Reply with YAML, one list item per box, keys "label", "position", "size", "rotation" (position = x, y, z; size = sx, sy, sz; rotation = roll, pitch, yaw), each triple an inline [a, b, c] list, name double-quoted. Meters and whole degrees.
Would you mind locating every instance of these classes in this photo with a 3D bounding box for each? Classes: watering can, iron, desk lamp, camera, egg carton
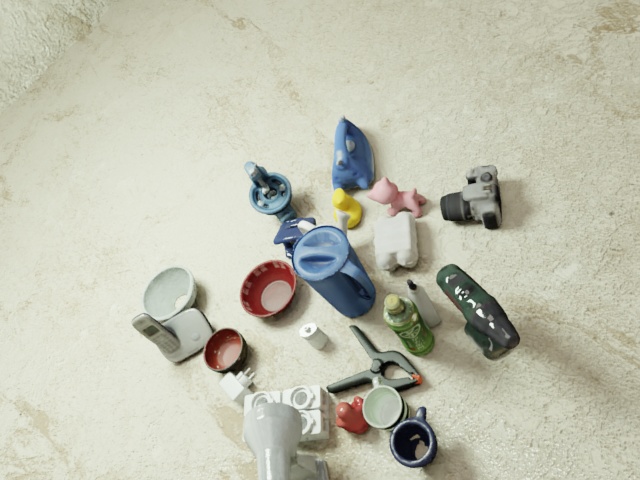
- label: "watering can"
  position: [0.011, 0.004, 1.390]
  size: [0.100, 0.195, 0.173]
  rotation: [7, 64, 29]
- label: "iron"
  position: [0.072, -0.255, 1.557]
  size: [0.118, 0.142, 0.258]
  rotation: [-12, 56, 19]
- label: "desk lamp"
  position: [-0.064, 0.448, 1.135]
  size: [0.118, 0.214, 0.203]
  rotation: [-24, 53, 11]
- label: "camera"
  position: [0.354, -0.103, 1.352]
  size: [0.136, 0.101, 0.143]
  rotation: [-7, 58, 22]
- label: "egg carton"
  position: [0.184, 0.003, 1.387]
  size: [0.107, 0.070, 0.150]
  rotation: [-12, 56, 19]

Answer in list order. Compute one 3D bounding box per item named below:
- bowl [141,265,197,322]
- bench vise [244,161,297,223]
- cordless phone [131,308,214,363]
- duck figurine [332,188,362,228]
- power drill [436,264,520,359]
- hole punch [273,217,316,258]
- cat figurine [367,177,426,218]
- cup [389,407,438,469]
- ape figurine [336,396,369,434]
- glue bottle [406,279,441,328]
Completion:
- label: "bowl"
  position: [-0.400, 0.157, 1.568]
  size: [0.167, 0.075, 0.167]
  rotation: [-12, 56, 19]
- label: "bench vise"
  position: [-0.166, -0.151, 1.556]
  size: [0.206, 0.220, 0.121]
  rotation: [32, 78, 37]
- label: "cordless phone"
  position: [-0.370, 0.221, 1.443]
  size: [0.147, 0.186, 0.094]
  rotation: [-33, 52, 4]
- label: "duck figurine"
  position: [0.062, -0.088, 1.493]
  size: [0.077, 0.086, 0.104]
  rotation: [-21, 53, 13]
- label: "power drill"
  position: [0.323, 0.155, 1.136]
  size: [0.075, 0.209, 0.229]
  rotation: [-38, 52, 0]
- label: "hole punch"
  position: [-0.062, -0.017, 1.504]
  size: [0.108, 0.091, 0.101]
  rotation: [-11, 56, 20]
- label: "cat figurine"
  position: [0.188, -0.113, 1.428]
  size: [0.127, 0.118, 0.067]
  rotation: [3, 62, 27]
- label: "cup"
  position: [0.194, 0.392, 1.122]
  size: [0.091, 0.095, 0.118]
  rotation: [7, 64, 29]
- label: "ape figurine"
  position: [0.063, 0.366, 1.204]
  size: [0.078, 0.092, 0.076]
  rotation: [-33, 52, 4]
- label: "glue bottle"
  position: [0.213, 0.125, 1.231]
  size: [0.037, 0.174, 0.078]
  rotation: [-32, 52, 5]
